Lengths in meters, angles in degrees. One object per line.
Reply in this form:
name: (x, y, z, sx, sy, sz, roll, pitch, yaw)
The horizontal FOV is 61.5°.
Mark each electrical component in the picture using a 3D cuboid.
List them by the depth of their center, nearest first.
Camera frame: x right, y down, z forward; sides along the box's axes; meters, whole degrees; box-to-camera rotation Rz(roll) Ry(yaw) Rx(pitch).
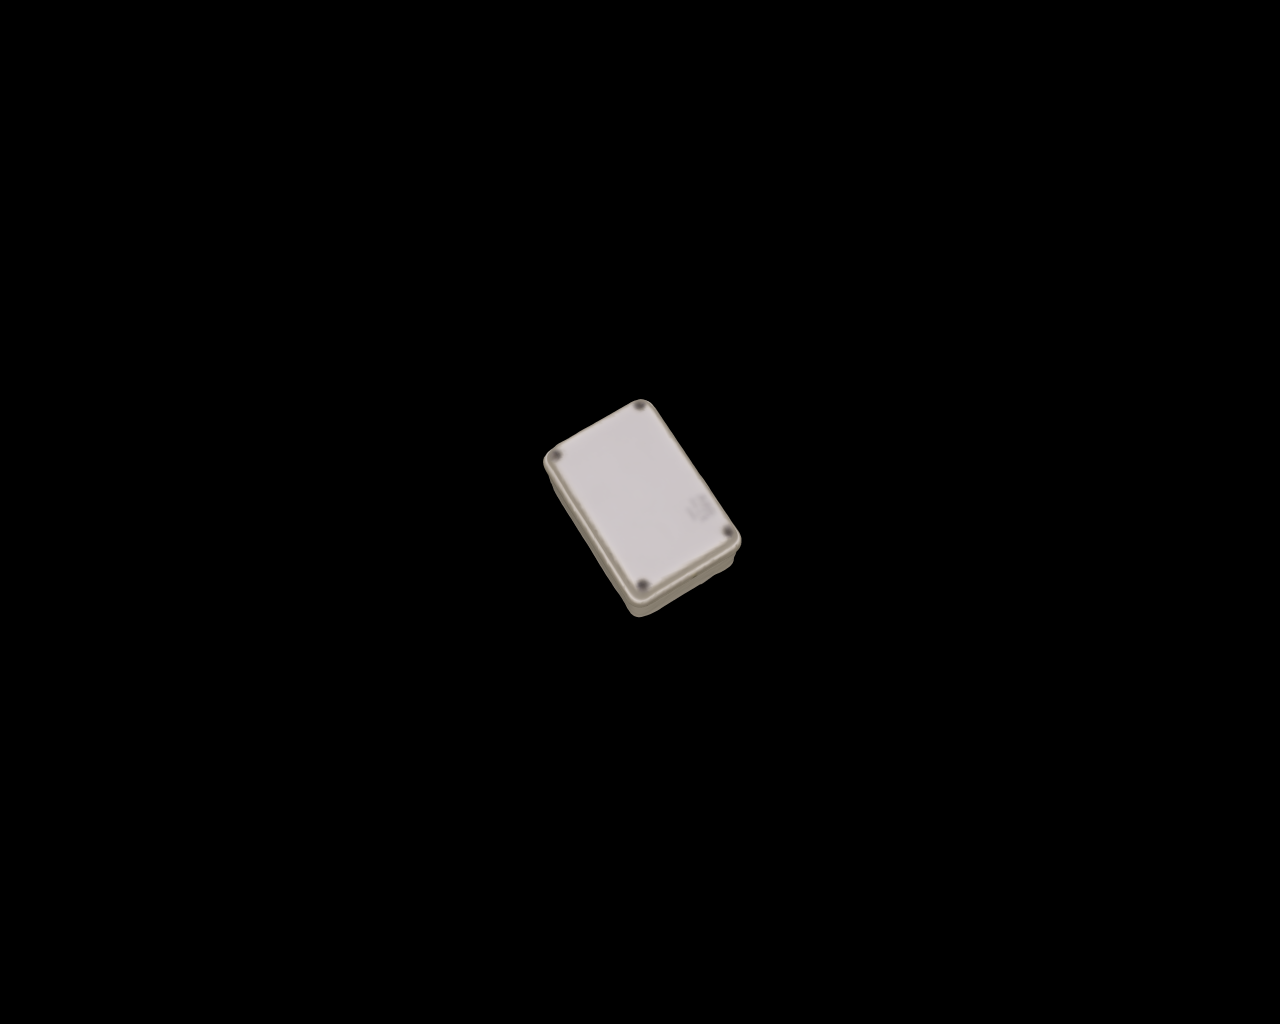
electrical component: (0.001, -0.003, 0.650, 0.078, 0.113, 0.057, -30, -15, -9)
